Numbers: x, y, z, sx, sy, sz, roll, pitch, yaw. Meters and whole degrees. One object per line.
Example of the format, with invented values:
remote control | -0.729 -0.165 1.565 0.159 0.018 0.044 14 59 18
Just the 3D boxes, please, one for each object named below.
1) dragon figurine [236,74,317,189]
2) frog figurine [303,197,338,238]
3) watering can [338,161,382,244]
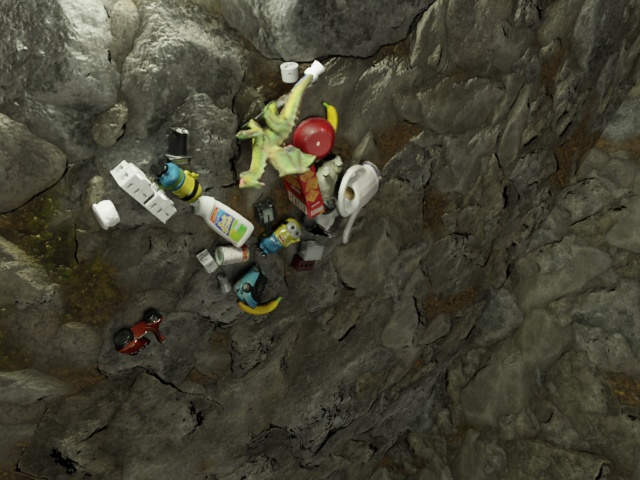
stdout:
dragon figurine | -0.111 -0.316 1.631 0.412 0.123 0.241 -41 103 -6
frog figurine | 0.006 -0.100 1.977 0.136 0.122 0.162 30 61 -37
watering can | 0.143 -0.160 2.001 0.228 0.105 0.339 -42 146 -33
